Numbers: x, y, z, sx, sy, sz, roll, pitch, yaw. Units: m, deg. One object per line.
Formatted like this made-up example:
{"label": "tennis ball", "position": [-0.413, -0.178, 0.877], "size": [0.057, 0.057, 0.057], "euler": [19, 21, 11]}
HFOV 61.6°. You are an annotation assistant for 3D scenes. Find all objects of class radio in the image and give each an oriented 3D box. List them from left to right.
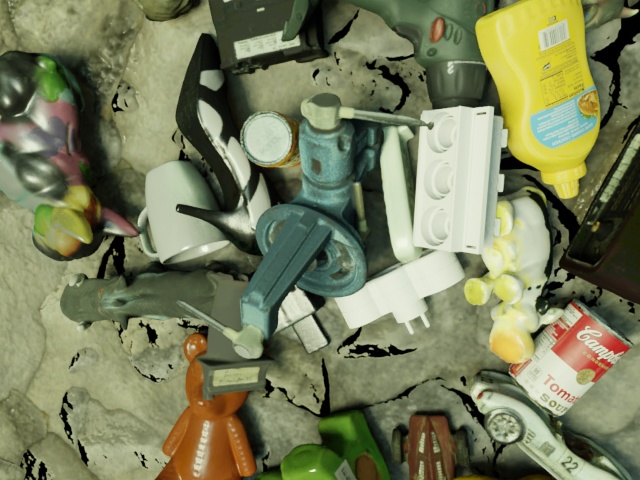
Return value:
{"label": "radio", "position": [0.303, -0.056, 0.459], "size": [0.073, 0.131, 0.229], "euler": [31, 93, 8]}

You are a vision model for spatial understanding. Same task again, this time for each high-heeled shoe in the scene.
{"label": "high-heeled shoe", "position": [-0.084, -0.107, 0.601], "size": [0.145, 0.086, 0.248], "euler": [11, 74, -29]}

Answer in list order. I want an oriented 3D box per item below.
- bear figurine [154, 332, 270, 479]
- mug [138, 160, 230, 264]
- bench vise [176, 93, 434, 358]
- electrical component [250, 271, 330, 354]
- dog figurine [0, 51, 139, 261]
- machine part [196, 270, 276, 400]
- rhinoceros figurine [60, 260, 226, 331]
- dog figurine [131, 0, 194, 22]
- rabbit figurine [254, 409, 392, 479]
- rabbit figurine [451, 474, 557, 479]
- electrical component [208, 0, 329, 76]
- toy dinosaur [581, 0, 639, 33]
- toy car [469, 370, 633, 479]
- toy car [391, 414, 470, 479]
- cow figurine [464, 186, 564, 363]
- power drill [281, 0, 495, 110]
{"label": "bear figurine", "position": [-0.128, 0.216, 0.615], "size": [0.120, 0.132, 0.195], "euler": [13, 106, 8]}
{"label": "mug", "position": [-0.166, -0.031, 0.621], "size": [0.110, 0.081, 0.107], "euler": [-20, 83, 30]}
{"label": "bench vise", "position": [-0.011, -0.006, 0.490], "size": [0.129, 0.240, 0.223], "euler": [25, 143, 10]}
{"label": "electrical component", "position": [-0.036, 0.079, 0.615], "size": [0.075, 0.048, 0.119], "euler": [-26, 89, 16]}
{"label": "dog figurine", "position": [-0.295, -0.085, 0.611], "size": [0.219, 0.108, 0.191], "euler": [39, 108, 13]}
{"label": "machine part", "position": [-0.090, 0.100, 0.576], "size": [0.084, 0.039, 0.138], "euler": [-2, 100, -21]}
{"label": "rhinoceros figurine", "position": [-0.197, 0.068, 0.619], "size": [0.190, 0.112, 0.073], "euler": [-2, 99, 5]}
{"label": "dog figurine", "position": [-0.247, -0.298, 0.599], "size": [0.190, 0.121, 0.172], "euler": [50, 140, -14]}
{"label": "rabbit figurine", "position": [-0.002, 0.292, 0.618], "size": [0.170, 0.121, 0.159], "euler": [-31, 97, 33]}
{"label": "rabbit figurine", "position": [0.196, 0.309, 0.547], "size": [0.173, 0.122, 0.162], "euler": [-44, 95, -24]}
{"label": "electrical component", "position": [-0.056, -0.252, 0.572], "size": [0.115, 0.058, 0.134], "euler": [-6, 95, 12]}
{"label": "toy dinosaur", "position": [0.260, -0.401, 0.453], "size": [0.192, 0.131, 0.404], "euler": [3, 94, 0]}
{"label": "toy car", "position": [0.239, 0.209, 0.552], "size": [0.202, 0.073, 0.056], "euler": [40, 106, 6]}
{"label": "toy car", "position": [0.128, 0.296, 0.603], "size": [0.089, 0.053, 0.202], "euler": [-3, 97, 16]}
{"label": "cow figurine", "position": [0.199, 0.034, 0.541], "size": [0.068, 0.098, 0.167], "euler": [1, 103, 57]}
{"label": "power drill", "position": [0.071, -0.205, 0.512], "size": [0.207, 0.086, 0.231], "euler": [9, 95, -6]}
